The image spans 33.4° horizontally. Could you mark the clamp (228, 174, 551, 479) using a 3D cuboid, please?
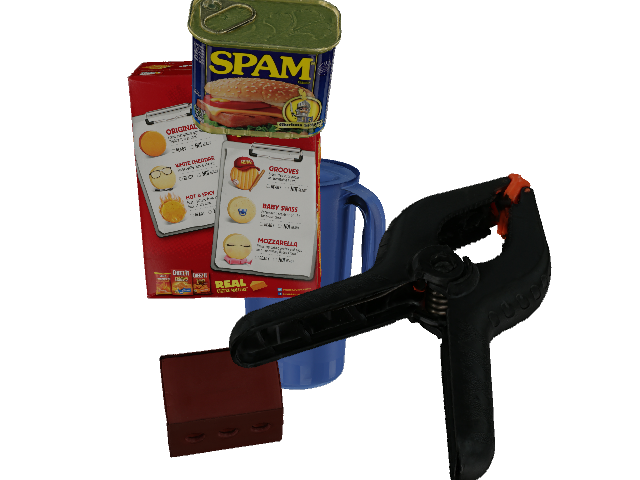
[{"bbox_3d":[0.058,0.031,0.469,0.120,0.039,0.171,37,55,24],"label":"clamp"}]

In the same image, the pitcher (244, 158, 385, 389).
[{"bbox_3d":[-0.017,0.037,1.166,0.145,0.243,0.149,-3,18,-12],"label":"pitcher"}]

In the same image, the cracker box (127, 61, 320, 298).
[{"bbox_3d":[-0.082,-0.055,0.978,0.164,0.214,0.072,-1,22,2],"label":"cracker box"}]

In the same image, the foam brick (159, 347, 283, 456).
[{"bbox_3d":[-0.066,0.106,0.711,0.078,0.051,0.053,-7,-36,-9],"label":"foam brick"}]

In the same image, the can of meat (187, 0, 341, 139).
[{"bbox_3d":[-0.041,-0.119,0.739,0.102,0.057,0.084,4,-43,-4],"label":"can of meat"}]
